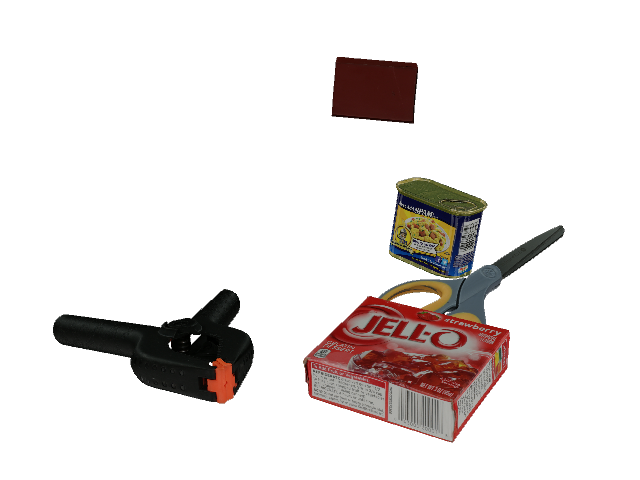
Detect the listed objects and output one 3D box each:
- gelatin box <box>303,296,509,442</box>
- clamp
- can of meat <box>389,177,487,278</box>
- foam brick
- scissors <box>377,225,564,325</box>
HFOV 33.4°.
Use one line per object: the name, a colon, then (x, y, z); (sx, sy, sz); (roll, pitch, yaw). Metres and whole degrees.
gelatin box: (0.047, 0.066, 0.576); (0.089, 0.030, 0.073); (13, 32, 29)
clamp: (-0.104, 0.080, 0.854); (0.164, 0.036, 0.210); (-11, 16, -30)
can of meat: (0.128, -0.013, 1.184); (0.102, 0.084, 0.057); (24, 28, 35)
foam brick: (0.050, -0.140, 0.991); (0.078, 0.051, 0.053); (6, 15, 3)
scissors: (0.135, 0.044, 0.826); (0.201, 0.016, 0.096); (-17, 46, -22)
